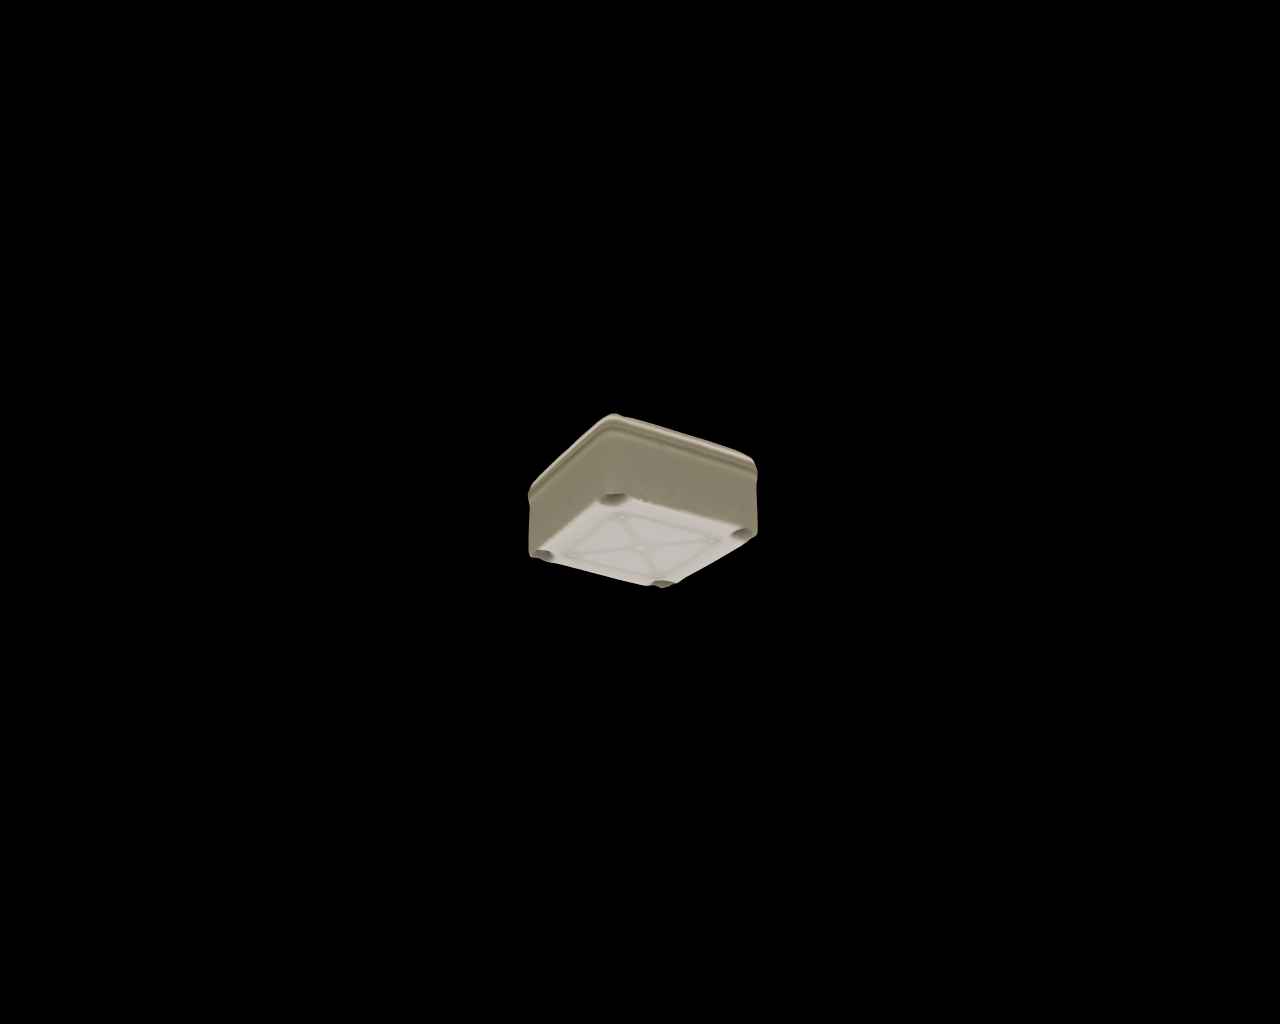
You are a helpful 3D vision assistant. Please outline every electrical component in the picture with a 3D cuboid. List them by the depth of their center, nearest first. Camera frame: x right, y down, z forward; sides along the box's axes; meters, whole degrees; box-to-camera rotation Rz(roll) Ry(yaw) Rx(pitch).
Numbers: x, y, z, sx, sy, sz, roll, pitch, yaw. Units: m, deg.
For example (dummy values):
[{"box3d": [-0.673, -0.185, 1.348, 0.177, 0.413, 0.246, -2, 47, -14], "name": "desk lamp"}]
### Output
[{"box3d": [0.001, -0.003, 0.650, 0.109, 0.056, 0.108, 15, -30, -28], "name": "electrical component"}]
